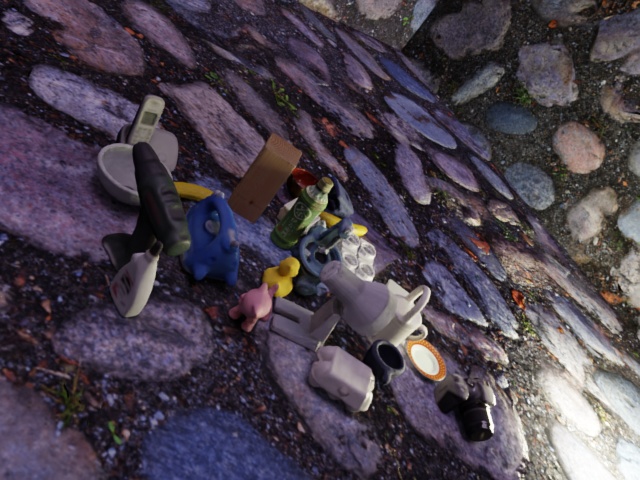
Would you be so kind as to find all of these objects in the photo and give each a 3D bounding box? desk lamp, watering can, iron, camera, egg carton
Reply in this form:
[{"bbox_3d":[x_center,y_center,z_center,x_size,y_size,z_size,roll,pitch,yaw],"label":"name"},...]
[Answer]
[{"bbox_3d":[0.032,0.147,1.249,0.204,0.213,0.118,28,33,-19],"label":"desk lamp"},{"bbox_3d":[0.194,0.179,1.402,0.173,0.193,0.101,25,34,-24],"label":"watering can"},{"bbox_3d":[-0.232,-0.028,1.255,0.119,0.141,0.258,14,40,-36],"label":"iron"},{"bbox_3d":[0.370,0.408,1.395,0.143,0.100,0.136,25,34,-23],"label":"camera"},{"bbox_3d":[0.047,0.295,1.218,0.150,0.069,0.107,35,31,-9],"label":"egg carton"}]

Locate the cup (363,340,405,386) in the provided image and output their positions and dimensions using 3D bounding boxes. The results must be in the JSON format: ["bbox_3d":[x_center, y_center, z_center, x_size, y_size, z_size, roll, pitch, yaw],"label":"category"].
[{"bbox_3d":[0.129,0.294,1.283,0.092,0.094,0.118,32,32,-14],"label":"cup"}]

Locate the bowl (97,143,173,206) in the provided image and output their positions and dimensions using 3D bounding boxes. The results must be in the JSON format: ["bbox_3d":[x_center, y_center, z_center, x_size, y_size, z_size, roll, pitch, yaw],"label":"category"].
[{"bbox_3d":[-0.412,-0.129,1.251,0.168,0.074,0.167,28,33,-20],"label":"bowl"}]

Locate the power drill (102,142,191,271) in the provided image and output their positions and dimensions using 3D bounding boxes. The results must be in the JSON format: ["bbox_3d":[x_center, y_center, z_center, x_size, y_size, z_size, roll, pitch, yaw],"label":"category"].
[{"bbox_3d":[-0.335,-0.041,1.094,0.076,0.208,0.229,-7,54,-51],"label":"power drill"}]

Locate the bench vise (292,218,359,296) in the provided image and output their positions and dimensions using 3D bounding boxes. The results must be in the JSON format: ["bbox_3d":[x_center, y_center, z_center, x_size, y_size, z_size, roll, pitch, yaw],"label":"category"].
[{"bbox_3d":[0.003,0.002,1.395,0.122,0.219,0.207,17,38,-33],"label":"bench vise"}]

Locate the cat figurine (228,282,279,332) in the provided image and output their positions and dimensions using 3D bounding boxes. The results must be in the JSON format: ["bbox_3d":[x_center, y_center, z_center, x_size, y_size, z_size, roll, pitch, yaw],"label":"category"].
[{"bbox_3d":[-0.127,0.130,1.191,0.067,0.117,0.128,45,31,7],"label":"cat figurine"}]

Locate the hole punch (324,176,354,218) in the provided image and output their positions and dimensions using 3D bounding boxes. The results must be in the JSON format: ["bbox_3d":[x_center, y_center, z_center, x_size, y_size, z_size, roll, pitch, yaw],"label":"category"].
[{"bbox_3d":[0.059,-0.128,1.743,0.101,0.091,0.108,19,37,-32],"label":"hole punch"}]

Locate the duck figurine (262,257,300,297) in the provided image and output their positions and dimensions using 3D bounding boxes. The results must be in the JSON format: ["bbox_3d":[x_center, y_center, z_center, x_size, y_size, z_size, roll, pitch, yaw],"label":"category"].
[{"bbox_3d":[-0.083,0.079,1.334,0.077,0.086,0.105,39,31,-3],"label":"duck figurine"}]

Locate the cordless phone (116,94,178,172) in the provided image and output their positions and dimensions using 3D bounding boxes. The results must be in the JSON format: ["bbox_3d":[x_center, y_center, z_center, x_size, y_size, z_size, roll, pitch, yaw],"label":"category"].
[{"bbox_3d":[-0.380,-0.247,1.327,0.148,0.185,0.094,1,49,-47],"label":"cordless phone"}]

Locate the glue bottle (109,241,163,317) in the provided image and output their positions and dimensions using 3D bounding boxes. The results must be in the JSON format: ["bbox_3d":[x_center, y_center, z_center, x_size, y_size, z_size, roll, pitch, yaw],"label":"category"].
[{"bbox_3d":[-0.319,0.060,1.018,0.037,0.173,0.078,-8,55,-51],"label":"glue bottle"}]
